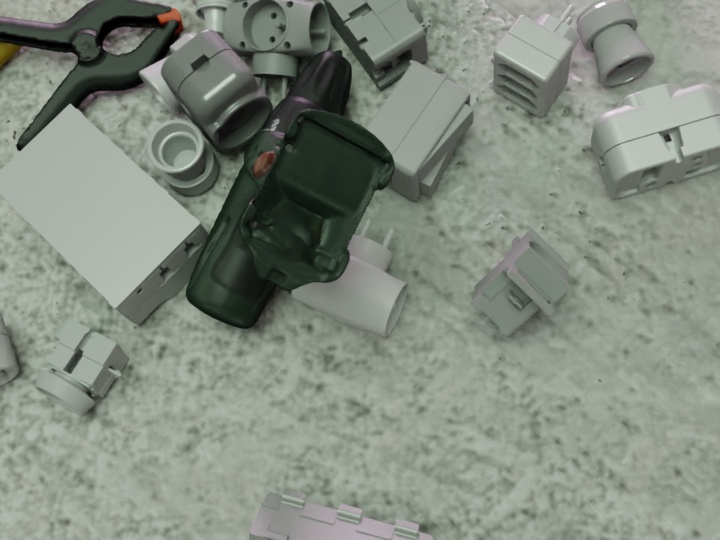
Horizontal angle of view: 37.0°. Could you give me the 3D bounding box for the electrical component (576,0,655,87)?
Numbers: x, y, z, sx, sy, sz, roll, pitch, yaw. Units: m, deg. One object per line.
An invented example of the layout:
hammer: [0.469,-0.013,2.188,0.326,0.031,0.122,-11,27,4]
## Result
electrical component: [0.198,-0.178,0.839,0.045,0.045,0.055,-20,71,0]

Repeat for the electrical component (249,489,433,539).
electrical component: [-0.014,0.199,0.733,0.121,0.063,0.078,13,35,10]

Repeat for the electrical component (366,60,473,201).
electrical component: [0.049,-0.109,0.826,0.061,0.061,0.096,32,79,13]

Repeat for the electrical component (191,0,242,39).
electrical component: [-0.119,-0.223,0.892,0.048,0.048,0.062,-1,79,6]

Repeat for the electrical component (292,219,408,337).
electrical component: [0.000,0.000,0.808,0.077,0.044,0.079,22,77,12]

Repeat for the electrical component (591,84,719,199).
electrical component: [0.226,-0.100,0.807,0.095,0.053,0.059,-16,72,2]

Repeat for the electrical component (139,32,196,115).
electrical component: [-0.144,-0.160,0.874,0.055,0.045,0.045,-42,73,-7]

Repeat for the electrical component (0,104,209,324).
electrical component: [-0.198,-0.042,0.835,0.150,0.061,0.089,41,82,16]

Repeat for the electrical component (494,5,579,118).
electrical component: [0.144,-0.171,0.832,0.047,0.065,0.076,33,80,15]

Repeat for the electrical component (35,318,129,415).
electrical component: [-0.212,0.075,0.811,0.066,0.048,0.055,25,70,14]

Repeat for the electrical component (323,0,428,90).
electrical component: [0.014,-0.202,0.865,0.056,0.050,0.089,-33,72,-4]

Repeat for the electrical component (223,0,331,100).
electrical component: [-0.068,-0.176,0.868,0.077,0.044,0.079,5,93,22]

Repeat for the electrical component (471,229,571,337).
electrical component: [0.116,0.011,0.777,0.042,0.081,0.064,43,111,-5]

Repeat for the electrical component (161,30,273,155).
electrical component: [-0.107,-0.133,0.835,0.054,0.095,0.059,-40,73,-6]

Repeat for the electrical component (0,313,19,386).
electrical component: [-0.292,0.065,0.819,0.055,0.055,0.047,-26,76,-2]

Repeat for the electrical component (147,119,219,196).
electrical component: [-0.138,-0.087,0.846,0.045,0.055,0.045,-2,73,6]
